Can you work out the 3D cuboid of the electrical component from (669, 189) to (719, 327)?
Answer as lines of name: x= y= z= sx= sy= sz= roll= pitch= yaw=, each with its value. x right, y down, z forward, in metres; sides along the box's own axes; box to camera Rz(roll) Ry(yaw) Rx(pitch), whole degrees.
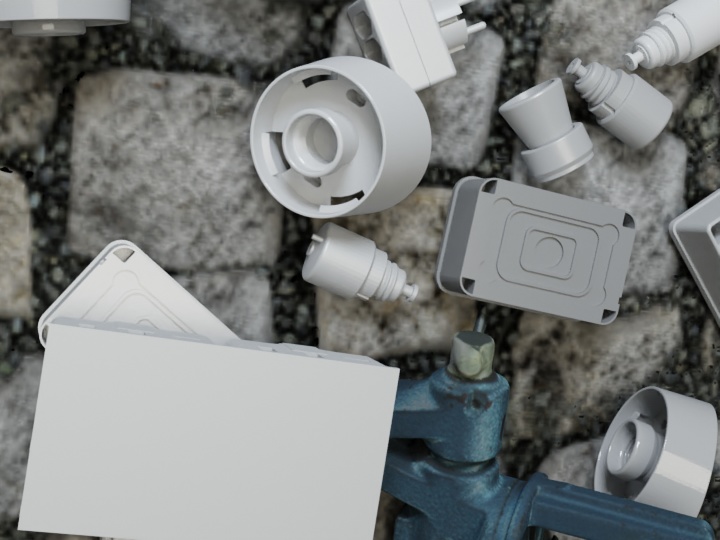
electrical component: x=0.289 y=-0.013 z=0.744 sx=0.109 sy=0.056 sz=0.108 roll=-33 pitch=100 yaw=-10

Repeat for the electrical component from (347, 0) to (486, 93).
electrical component: x=0.042 y=-0.151 z=0.678 sx=0.077 sy=0.047 sz=0.065 roll=-23 pitch=98 yaw=-12

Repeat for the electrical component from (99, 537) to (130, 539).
electrical component: x=-0.129 y=0.159 z=0.637 sx=0.047 sy=0.077 sz=0.065 roll=3 pitch=92 yaw=-15

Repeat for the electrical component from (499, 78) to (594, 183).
electrical component: x=0.123 y=-0.091 z=0.703 sx=0.045 sy=0.045 sz=0.055 roll=-31 pitch=100 yaw=-11

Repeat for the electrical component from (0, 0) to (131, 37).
electrical component: x=-0.175 y=-0.163 z=0.598 sx=0.099 sy=0.099 sz=0.064 roll=-5 pitch=101 yaw=-14

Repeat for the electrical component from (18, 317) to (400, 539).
electrical component: x=-0.083 y=0.090 z=0.593 sx=0.186 sy=0.060 sz=0.105 roll=9 pitch=91 yaw=-15

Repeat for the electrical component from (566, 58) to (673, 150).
electrical component: x=0.171 y=-0.114 z=0.716 sx=0.078 sy=0.040 sz=0.040 roll=33 pitch=85 yaw=-14

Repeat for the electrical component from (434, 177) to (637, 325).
electrical component: x=0.112 y=-0.012 z=0.699 sx=0.113 sy=0.057 sz=0.078 roll=12 pitch=90 yaw=-15

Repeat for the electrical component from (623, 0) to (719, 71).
electrical component: x=0.213 y=-0.157 z=0.724 sx=0.078 sy=0.040 sz=0.040 roll=-30 pitch=100 yaw=-11

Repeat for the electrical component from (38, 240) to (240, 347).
electrical component: x=-0.126 y=0.044 z=0.641 sx=0.113 sy=0.057 sz=0.078 roll=43 pitch=82 yaw=-13

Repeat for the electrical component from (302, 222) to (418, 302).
electrical component: x=0.000 y=0.000 z=0.679 sx=0.078 sy=0.040 sz=0.040 roll=24 pitch=87 yaw=-14

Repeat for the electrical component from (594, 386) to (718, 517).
electrical component: x=0.200 y=0.128 z=0.711 sx=0.064 sy=0.099 sz=0.099 roll=23 pitch=87 yaw=-8

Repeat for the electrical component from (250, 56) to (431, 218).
electrical component: x=-0.014 y=-0.078 z=0.650 sx=0.099 sy=0.064 sz=0.099 roll=6 pitch=104 yaw=25
